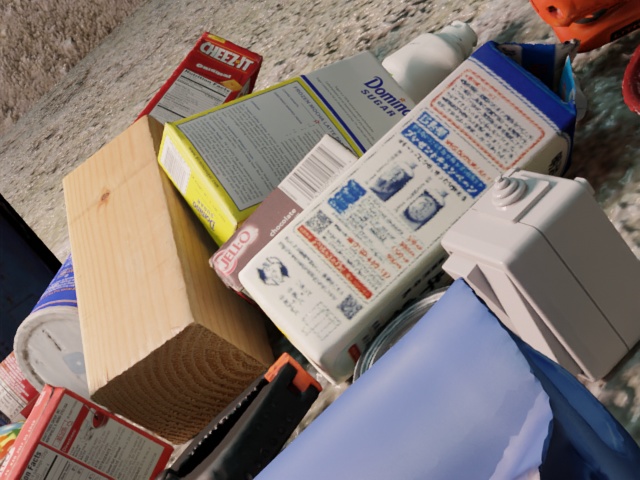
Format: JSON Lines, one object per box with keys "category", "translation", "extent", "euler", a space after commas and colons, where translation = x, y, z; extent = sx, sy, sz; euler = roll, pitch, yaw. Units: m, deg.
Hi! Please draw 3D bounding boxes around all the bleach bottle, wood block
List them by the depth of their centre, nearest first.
{"category": "wood block", "translation": [-0.108, 0.023, 0.737], "extent": [0.091, 0.090, 0.206], "euler": [-35, 45, 16]}
{"category": "bleach bottle", "translation": [0.040, -0.087, 0.843], "extent": [0.250, 0.068, 0.103], "euler": [-45, 22, -17]}

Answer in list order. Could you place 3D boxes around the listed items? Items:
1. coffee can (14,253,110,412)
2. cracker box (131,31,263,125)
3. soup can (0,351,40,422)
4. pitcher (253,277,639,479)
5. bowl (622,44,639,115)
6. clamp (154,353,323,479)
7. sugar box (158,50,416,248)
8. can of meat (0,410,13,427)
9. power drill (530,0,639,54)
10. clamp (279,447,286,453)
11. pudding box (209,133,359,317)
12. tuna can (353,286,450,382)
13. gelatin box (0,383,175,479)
{"category": "coffee can", "translation": [-0.168, 0.054, 0.853], "extent": [0.103, 0.102, 0.140], "euler": [-28, 24, 29]}
{"category": "cracker box", "translation": [-0.139, -0.069, 0.996], "extent": [0.164, 0.072, 0.213], "euler": [114, -178, -47]}
{"category": "soup can", "translation": [-0.251, 0.134, 0.883], "extent": [0.102, 0.068, 0.069], "euler": [-45, 22, -11]}
{"category": "pitcher", "translation": [0.009, 0.139, 0.382], "extent": [0.243, 0.149, 0.145], "euler": [-41, 36, 6]}
{"category": "bowl", "translation": [0.237, -0.094, 0.533], "extent": [0.162, 0.055, 0.162], "euler": [-34, 22, 16]}
{"category": "clamp", "translation": [-0.082, 0.148, 0.578], "extent": [0.210, 0.036, 0.165], "euler": [-48, 9, -16]}
{"category": "sugar box", "translation": [-0.012, -0.064, 0.736], "extent": [0.175, 0.093, 0.048], "euler": [-23, -25, -31]}
{"category": "can of meat", "translation": [-0.257, 0.176, 0.789], "extent": [0.102, 0.084, 0.058], "euler": [-44, 21, -11]}
{"category": "power drill", "translation": [0.206, -0.173, 0.634], "extent": [0.184, 0.057, 0.187], "euler": [-23, -3, 8]}
{"category": "clamp", "translation": [-0.037, 0.165, 0.496], "extent": [0.171, 0.039, 0.120], "euler": [-53, 6, -24]}
{"category": "pudding box", "translation": [-0.005, 0.001, 0.686], "extent": [0.113, 0.090, 0.039], "euler": [-46, 55, 0]}
{"category": "tuna can", "translation": [0.060, 0.064, 0.549], "extent": [0.086, 0.033, 0.086], "euler": [-34, 22, 16]}
{"category": "gelatin box", "translation": [-0.143, 0.139, 0.644], "extent": [0.030, 0.089, 0.073], "euler": [-4, 56, 55]}
